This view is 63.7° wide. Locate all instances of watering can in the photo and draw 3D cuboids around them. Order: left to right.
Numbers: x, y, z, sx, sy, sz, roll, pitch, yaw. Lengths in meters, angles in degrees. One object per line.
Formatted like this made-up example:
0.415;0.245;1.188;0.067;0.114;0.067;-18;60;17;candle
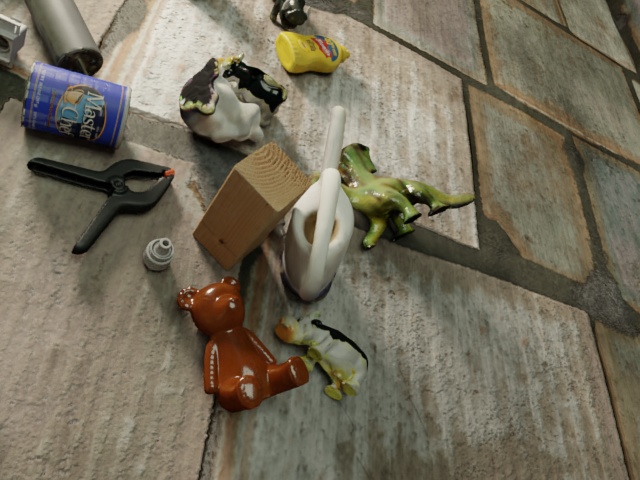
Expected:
0.003;-0.044;0.870;0.104;0.219;0.356;12;55;-5;watering can

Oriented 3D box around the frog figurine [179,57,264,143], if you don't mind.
-0.182;-0.240;0.970;0.157;0.122;0.140;38;27;-57;frog figurine

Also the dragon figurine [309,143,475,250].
0.138;-0.121;1.083;0.414;0.119;0.246;-19;66;-40;dragon figurine
